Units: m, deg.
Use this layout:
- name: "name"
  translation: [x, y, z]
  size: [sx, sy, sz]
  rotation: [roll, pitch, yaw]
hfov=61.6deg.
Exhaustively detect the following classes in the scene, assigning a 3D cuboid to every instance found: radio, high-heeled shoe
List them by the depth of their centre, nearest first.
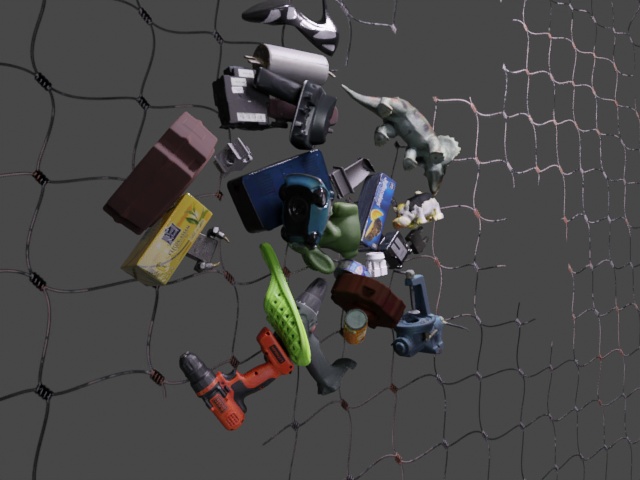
- name: "radio"
  translation: [-0.080, -0.110, 1.203]
  size: [0.229, 0.073, 0.131]
  rotation: [-27, 102, -35]
- name: "high-heeled shoe"
  translation: [-0.066, -0.493, 1.280]
  size: [0.249, 0.086, 0.145]
  rotation: [-18, 127, -20]

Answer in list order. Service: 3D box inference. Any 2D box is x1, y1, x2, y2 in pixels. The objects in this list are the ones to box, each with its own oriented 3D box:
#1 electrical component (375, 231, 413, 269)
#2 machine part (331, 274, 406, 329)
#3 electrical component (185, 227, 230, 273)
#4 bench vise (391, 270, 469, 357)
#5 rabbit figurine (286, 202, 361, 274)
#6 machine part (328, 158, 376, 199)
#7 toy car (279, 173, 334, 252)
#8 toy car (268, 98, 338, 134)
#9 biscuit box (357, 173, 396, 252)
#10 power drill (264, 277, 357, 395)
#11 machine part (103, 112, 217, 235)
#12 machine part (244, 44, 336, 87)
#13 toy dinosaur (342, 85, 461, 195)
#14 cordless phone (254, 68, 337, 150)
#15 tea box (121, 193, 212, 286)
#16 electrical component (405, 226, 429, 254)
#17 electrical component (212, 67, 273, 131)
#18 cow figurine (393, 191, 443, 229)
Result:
- name: "electrical component"
  translation: [0.182, 0.012, 1.402]
  size: [0.075, 0.048, 0.119]
  rotation: [-49, 115, -31]
- name: "machine part"
  translation: [0.109, 0.145, 1.255]
  size: [0.179, 0.179, 0.056]
  rotation: [42, 63, -26]
- name: "electrical component"
  translation: [-0.234, 0.013, 1.087]
  size: [0.078, 0.045, 0.102]
  rotation: [36, 64, -30]
- name: "bench vise"
  translation: [0.261, 0.190, 1.396]
  size: [0.223, 0.129, 0.240]
  rotation: [-15, 100, -37]
- name: "rabbit figurine"
  translation: [-0.003, -0.004, 1.244]
  size: [0.170, 0.121, 0.159]
  rotation: [-7, 96, -20]
- name: "machine part"
  translation: [0.079, -0.164, 1.352]
  size: [0.139, 0.039, 0.084]
  rotation: [-34, 100, -33]
- name: "toy car"
  translation: [-0.020, -0.062, 1.138]
  size: [0.103, 0.109, 0.161]
  rotation: [-18, 114, -55]
- name: "toy car"
  translation: [-0.041, -0.301, 1.266]
  size: [0.202, 0.053, 0.089]
  rotation: [-4, 105, -37]
- name: "biscuit box"
  translation: [0.131, -0.071, 1.363]
  size: [0.059, 0.063, 0.202]
  rotation: [31, 67, -32]
- name: "power drill"
  translation: [-0.006, 0.229, 1.213]
  size: [0.232, 0.086, 0.207]
  rotation: [-48, 116, -29]
- name: "machine part"
  translation: [-0.276, -0.118, 0.951]
  size: [0.087, 0.201, 0.201]
  rotation: [42, 106, -19]
- name: "machine part"
  translation: [-0.067, -0.401, 1.245]
  size: [0.243, 0.079, 0.079]
  rotation: [-5, 88, -37]
- name: "toy dinosaur"
  translation: [0.233, -0.299, 1.440]
  size: [0.404, 0.131, 0.192]
  rotation: [47, 33, -12]
- name: "cordless phone"
  translation: [-0.068, -0.287, 1.176]
  size: [0.184, 0.089, 0.146]
  rotation: [17, 88, -29]
- name: "tea box"
  translation: [-0.289, 0.000, 1.014]
  size: [0.068, 0.098, 0.169]
  rotation: [41, 61, -27]
- name: "electrical component"
  translation: [0.264, 0.007, 1.480]
  size: [0.094, 0.021, 0.063]
  rotation: [-44, 111, -33]
- name: "electrical component"
  translation: [-0.169, -0.307, 1.168]
  size: [0.115, 0.058, 0.134]
  rotation: [-5, 87, -40]
- name: "cow figurine"
  translation: [0.256, -0.082, 1.456]
  size: [0.167, 0.068, 0.098]
  rotation: [-13, 86, -41]
